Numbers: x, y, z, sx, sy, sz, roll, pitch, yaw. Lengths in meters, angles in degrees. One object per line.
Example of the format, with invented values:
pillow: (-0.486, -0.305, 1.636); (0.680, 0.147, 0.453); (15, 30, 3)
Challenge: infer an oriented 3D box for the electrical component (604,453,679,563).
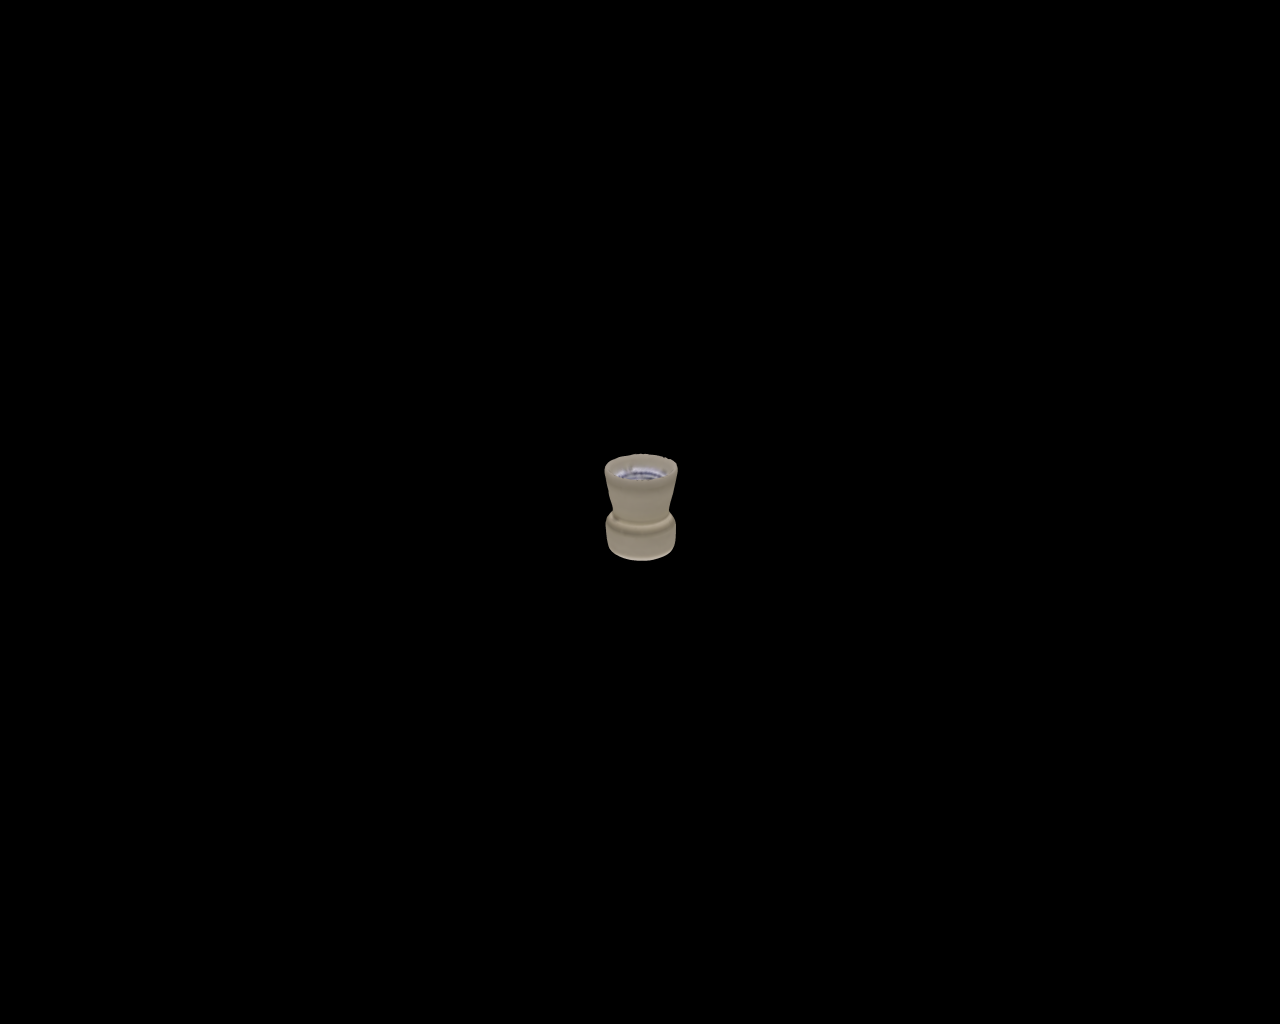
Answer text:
electrical component: (0.001, -0.003, 0.650); (0.045, 0.055, 0.045); (0, 24, 0)
